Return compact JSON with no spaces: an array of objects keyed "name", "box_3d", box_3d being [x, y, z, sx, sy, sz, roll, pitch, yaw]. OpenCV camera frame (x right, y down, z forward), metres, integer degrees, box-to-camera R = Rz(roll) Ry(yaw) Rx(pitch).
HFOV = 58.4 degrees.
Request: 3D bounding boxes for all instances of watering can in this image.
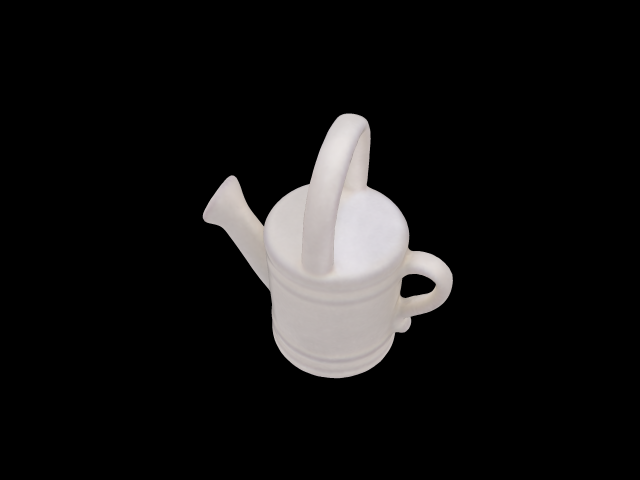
[{"name":"watering can","box_3d":[0.003,0.003,0.398,0.173,0.194,0.101,-1,46,-1]}]
